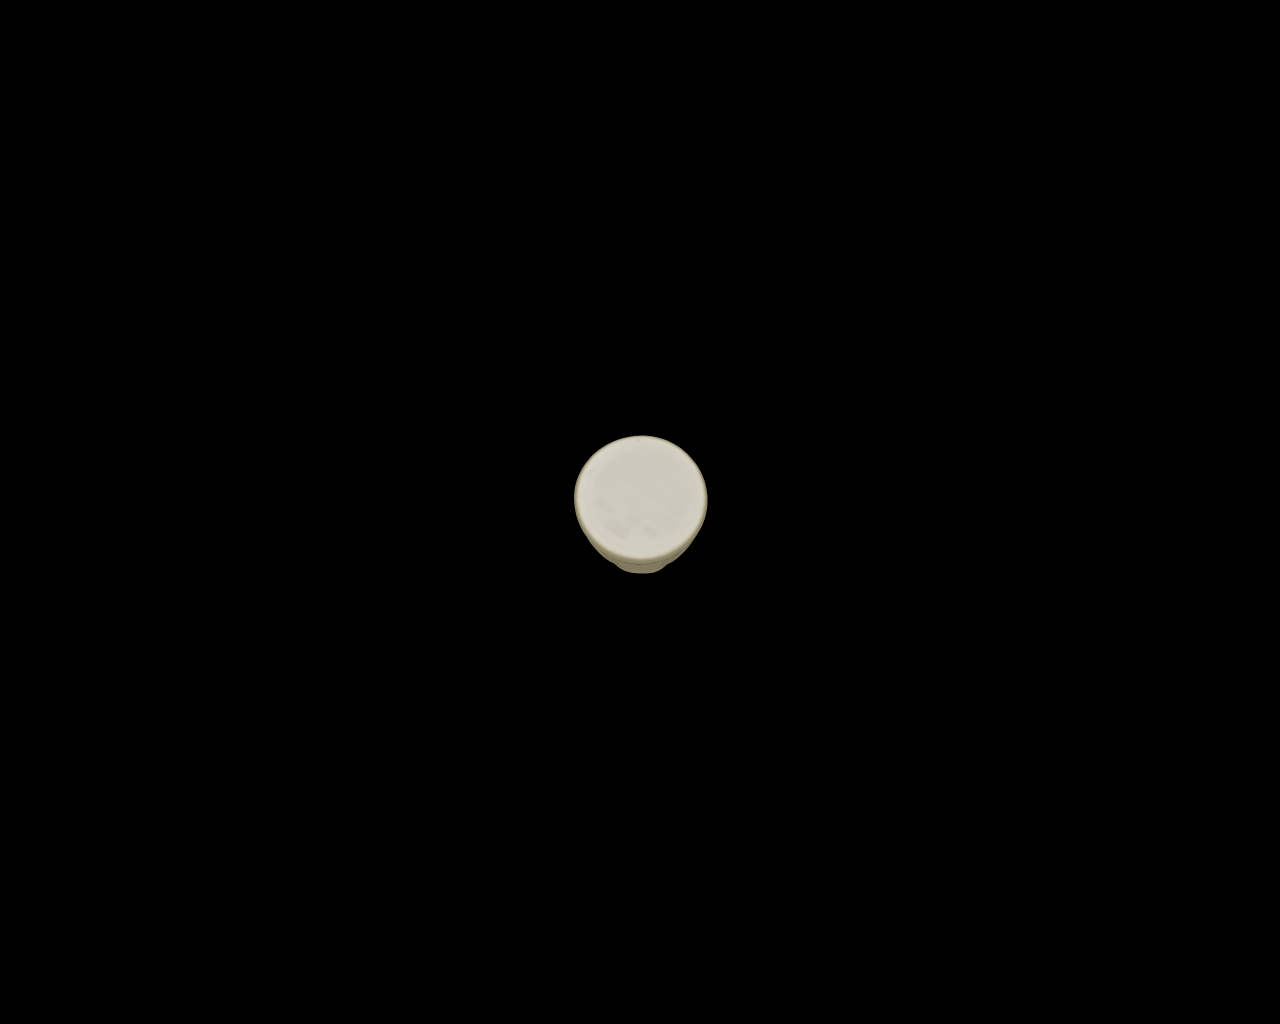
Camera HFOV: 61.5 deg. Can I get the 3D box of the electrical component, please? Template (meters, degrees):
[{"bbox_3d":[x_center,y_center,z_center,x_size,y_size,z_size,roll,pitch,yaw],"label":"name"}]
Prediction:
[{"bbox_3d":[0.001,-0.003,0.650,0.080,0.080,0.051,0,-16,0],"label":"electrical component"}]
